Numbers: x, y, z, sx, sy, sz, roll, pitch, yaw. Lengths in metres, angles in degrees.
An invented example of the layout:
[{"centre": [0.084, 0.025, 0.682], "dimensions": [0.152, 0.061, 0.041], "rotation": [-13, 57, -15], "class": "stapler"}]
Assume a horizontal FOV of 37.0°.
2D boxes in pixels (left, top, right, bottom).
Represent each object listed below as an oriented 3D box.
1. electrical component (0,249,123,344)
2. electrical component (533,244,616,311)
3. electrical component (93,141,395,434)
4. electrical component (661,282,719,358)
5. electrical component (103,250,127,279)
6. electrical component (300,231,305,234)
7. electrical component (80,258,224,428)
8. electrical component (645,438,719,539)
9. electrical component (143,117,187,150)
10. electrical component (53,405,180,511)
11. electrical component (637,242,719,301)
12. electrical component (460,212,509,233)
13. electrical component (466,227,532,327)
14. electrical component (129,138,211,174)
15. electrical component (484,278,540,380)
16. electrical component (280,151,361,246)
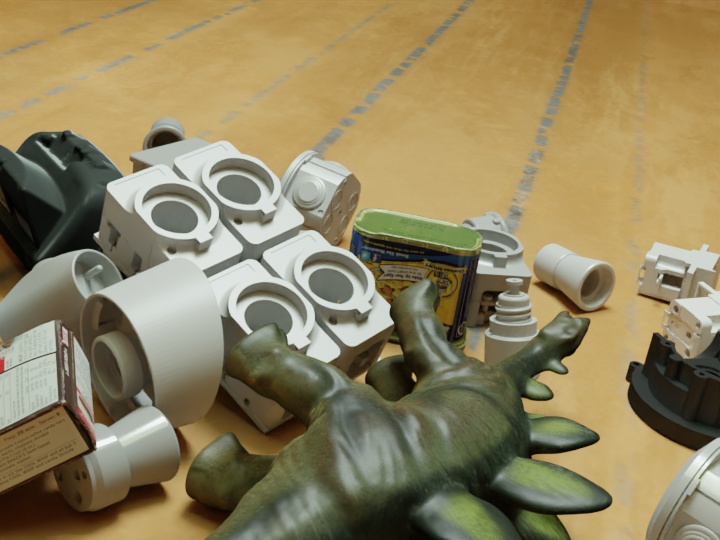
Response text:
[{"centre": [-0.183, 0.030, 0.707], "dimensions": [0.079, 0.077, 0.044], "rotation": [37, 36, -39], "class": "electrical component"}, {"centre": [0.180, 0.003, 0.921], "dimensions": [0.044, 0.044, 0.065], "rotation": [-7, 25, -32], "class": "electrical component"}, {"centre": [-0.076, 0.002, 0.713], "dimensions": [0.105, 0.060, 0.186], "rotation": [-28, 64, -39], "class": "electrical component"}, {"centre": [0.281, 0.046, 0.860], "dimensions": [0.064, 0.042, 0.081], "rotation": [-3, 26, -20], "class": "electrical component"}, {"centre": [-0.159, 0.002, 0.775], "dimensions": [0.042, 0.063, 0.081], "rotation": [26, 29, 30], "class": "electrical component"}, {"centre": [-0.070, 0.008, 0.811], "dimensions": [0.100, 0.048, 0.099], "rotation": [3, 25, -14], "class": "electrical component"}, {"centre": [-0.124, 0.048, 0.647], "dimensions": [0.064, 0.099, 0.099], "rotation": [-19, 37, -37], "class": "electrical component"}, {"centre": [0.196, 0.137, 0.590], "dimensions": [0.051, 0.080, 0.080], "rotation": [32, 33, 30], "class": "electrical component"}, {"centre": [-0.194, -0.130, 1.078], "dimensions": [0.044, 0.044, 0.065], "rotation": [5, 20, -10], "class": "electrical component"}, {"centre": [-0.133, 0.103, 0.588], "dimensions": [0.045, 0.045, 0.055], "rotation": [29, 32, 37], "class": "electrical component"}, {"centre": [0.282, 0.005, 0.950], "dimensions": [0.064, 0.042, 0.081], "rotation": [18, 25, 22], "class": "electrical component"}, {"centre": [0.098, -0.025, 0.949], "dimensions": [0.062, 0.048, 0.048], "rotation": [-8, 29, -20], "class": "electrical component"}, {"centre": [0.102, 0.001, 0.878], "dimensions": [0.050, 0.055, 0.089], "rotation": [4, 25, -12], "class": "electrical component"}, {"centre": [-0.147, -0.077, 0.967], "dimensions": [0.100, 0.048, 0.100], "rotation": [23, 28, 28], "class": "electrical component"}, {"centre": [0.109, 0.045, 0.767], "dimensions": [0.040, 0.078, 0.040], "rotation": [0, 13, 0], "class": "electrical component"}, {"centre": [-0.039, -0.059, 0.932], "dimensions": [0.051, 0.080, 0.080], "rotation": [24, 28, 18], "class": "electrical component"}]
